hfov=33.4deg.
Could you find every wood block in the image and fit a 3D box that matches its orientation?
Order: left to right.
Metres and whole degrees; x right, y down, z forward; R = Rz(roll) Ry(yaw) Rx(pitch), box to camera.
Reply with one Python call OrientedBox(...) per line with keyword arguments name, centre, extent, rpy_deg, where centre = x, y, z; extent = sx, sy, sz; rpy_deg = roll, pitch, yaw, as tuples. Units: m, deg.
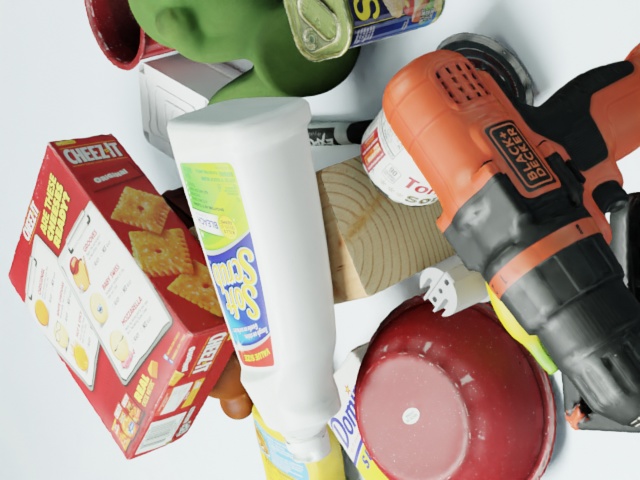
OrientedBox(name="wood block", centre=(-0.006, 0.000, 0.795), extent=(0.206, 0.090, 0.090), rpy_deg=(-19, 93, 57))

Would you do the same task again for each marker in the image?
OrientedBox(name="marker", centre=(0.006, -0.079, 0.797), extent=(0.121, 0.020, 0.020), rpy_deg=(6, 113, 53))

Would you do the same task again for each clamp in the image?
OrientedBox(name="clamp", centre=(0.180, 0.052, 0.612), extent=(0.120, 0.039, 0.172), rpy_deg=(57, 145, 16))

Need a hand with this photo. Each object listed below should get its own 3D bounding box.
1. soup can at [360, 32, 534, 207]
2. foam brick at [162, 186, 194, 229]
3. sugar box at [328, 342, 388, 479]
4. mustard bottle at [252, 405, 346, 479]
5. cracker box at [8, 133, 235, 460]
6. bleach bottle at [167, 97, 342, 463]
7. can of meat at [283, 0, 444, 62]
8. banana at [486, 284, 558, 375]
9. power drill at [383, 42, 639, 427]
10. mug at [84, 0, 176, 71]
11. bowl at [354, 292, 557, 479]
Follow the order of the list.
OrientedBox(name="soup can", centre=(0.075, -0.072, 0.661), extent=(0.068, 0.068, 0.102), rpy_deg=(60, 146, 11))
OrientedBox(name="foam brick", centre=(-0.089, -0.019, 0.912), extent=(0.053, 0.078, 0.051), rpy_deg=(36, 135, 42))
OrientedBox(name="sugar box", centre=(0.070, 0.170, 0.827), extent=(0.176, 0.048, 0.093), rpy_deg=(52, 143, 20))
OrientedBox(name="mustard bottle", centre=(-0.018, 0.184, 0.928), extent=(0.096, 0.058, 0.191), rpy_deg=(29, 137, 49))
OrientedBox(name="cracker box", centre=(-0.161, 0.044, 0.872), extent=(0.214, 0.071, 0.164), rpy_deg=(50, 132, 25))
OrientedBox(name="bleach bottle", centre=(-0.028, 0.034, 0.708), extent=(0.103, 0.068, 0.251), rpy_deg=(9, 118, 52))
OrientedBox(name="can of meat", centre=(0.022, -0.171, 0.663), extent=(0.058, 0.083, 0.102), rpy_deg=(-2, 107, 54))
OrientedBox(name="banana", centre=(0.134, -0.011, 0.647), extent=(0.070, 0.037, 0.198), rpy_deg=(21, 129, 25))
OrientedBox(name="power drill", centre=(0.141, -0.023, 0.491), extent=(0.184, 0.187, 0.057), rpy_deg=(59, 144, 16))
OrientedBox(name="mug", centre=(-0.141, -0.192, 0.880), extent=(0.117, 0.081, 0.093), rpy_deg=(-6, 104, 55))
OrientedBox(name="bowl", centre=(0.078, 0.118, 0.735), extent=(0.162, 0.055, 0.162), rpy_deg=(6, 99, 39))
